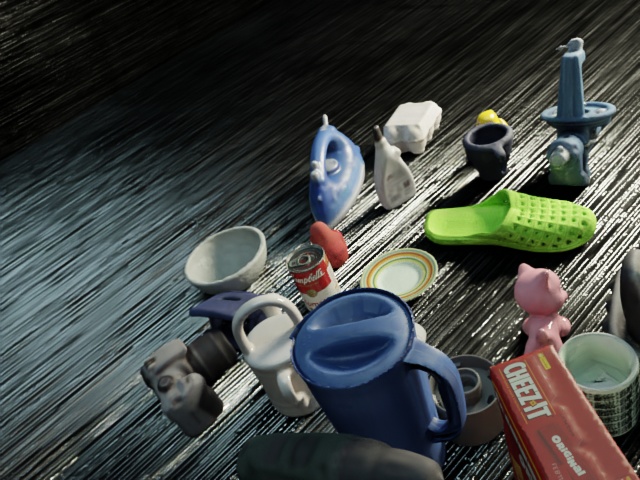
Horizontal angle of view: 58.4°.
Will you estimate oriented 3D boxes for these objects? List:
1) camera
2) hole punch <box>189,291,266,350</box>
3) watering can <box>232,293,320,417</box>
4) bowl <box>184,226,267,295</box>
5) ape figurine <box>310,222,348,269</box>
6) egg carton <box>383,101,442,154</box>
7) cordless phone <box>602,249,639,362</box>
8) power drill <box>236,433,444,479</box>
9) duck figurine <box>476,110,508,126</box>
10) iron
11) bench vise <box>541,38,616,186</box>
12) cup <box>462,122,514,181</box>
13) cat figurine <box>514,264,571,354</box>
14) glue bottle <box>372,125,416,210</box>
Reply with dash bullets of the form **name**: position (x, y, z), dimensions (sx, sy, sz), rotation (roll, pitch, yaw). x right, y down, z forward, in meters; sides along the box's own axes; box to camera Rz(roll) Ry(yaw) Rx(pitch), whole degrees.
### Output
- **camera**: position (-0.196, 0.203, 0.892), dimensions (0.137, 0.101, 0.142), rotation (-36, 37, -17)
- **hole punch**: position (-0.154, 0.122, 0.982), dimensions (0.108, 0.091, 0.101), rotation (1, 42, 30)
- **watering can**: position (-0.060, 0.147, 0.807), dimensions (0.101, 0.194, 0.172), rotation (-35, 37, -16)
- **bowl**: position (-0.169, 0.052, 1.097), dimensions (0.167, 0.075, 0.167), rotation (-15, 36, 12)
- **ape figurine**: position (0.010, 0.004, 1.044), dimensions (0.078, 0.092, 0.076), rotation (-33, 36, -14)
- **egg carton**: position (0.208, -0.255, 1.289), dimensions (0.107, 0.069, 0.150), rotation (3, 43, 33)
- **cordless phone**: position (0.383, 0.065, 0.672), dimensions (0.093, 0.185, 0.148), rotation (0, 42, 30)
- **power drill**: position (0.033, 0.267, 0.585), dimensions (0.228, 0.209, 0.076), rotation (-1, 41, 29)
- **duck figurine**: position (0.344, -0.222, 1.155), dimensions (0.077, 0.086, 0.105), rotation (11, 48, 39)
- **iron**: position (0.014, -0.147, 1.195), dimensions (0.118, 0.142, 0.258), rotation (-10, 37, 19)
- **bench vise**: position (0.440, -0.214, 0.974), dimensions (0.121, 0.220, 0.207), rotation (-7, 38, 22)
- **cup**: position (0.324, -0.153, 1.068), dimensions (0.091, 0.095, 0.117), rotation (-20, 35, 5)
- **cat figurine**: position (0.289, 0.093, 0.748), dimensions (0.067, 0.118, 0.128), rotation (-6, 39, 23)
- **glue bottle**: position (0.130, -0.144, 1.098), dimensions (0.078, 0.173, 0.037), rotation (-30, 36, -10)
